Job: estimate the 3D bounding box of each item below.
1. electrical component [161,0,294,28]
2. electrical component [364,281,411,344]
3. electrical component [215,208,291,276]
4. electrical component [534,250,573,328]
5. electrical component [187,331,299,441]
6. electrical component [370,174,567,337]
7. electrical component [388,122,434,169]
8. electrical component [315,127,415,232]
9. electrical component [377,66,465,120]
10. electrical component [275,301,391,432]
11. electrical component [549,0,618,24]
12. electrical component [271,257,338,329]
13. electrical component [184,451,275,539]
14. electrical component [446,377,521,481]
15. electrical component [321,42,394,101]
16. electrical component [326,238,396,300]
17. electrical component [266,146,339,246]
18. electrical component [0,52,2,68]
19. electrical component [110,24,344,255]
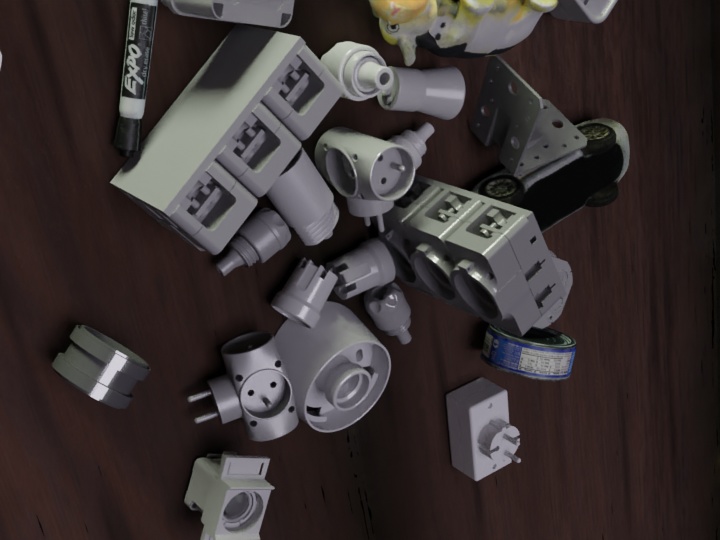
[{"bbox_3d":[-0.085,-0.225,0.727,0.078,0.057,0.113,-6,110,-49],"label":"electrical component"},{"bbox_3d":[0.028,0.040,0.931,0.035,0.035,0.061,-42,128,-17],"label":"electrical component"},{"bbox_3d":[-0.085,-0.018,0.826,0.061,0.035,0.035,-40,126,-15],"label":"electrical component"},{"bbox_3d":[0.155,0.013,1.004,0.080,0.051,0.080,-13,114,-32],"label":"electrical component"},{"bbox_3d":[-0.096,0.098,0.851,0.079,0.044,0.077,-19,108,-13],"label":"electrical component"},{"bbox_3d":[0.082,-0.013,0.876,0.062,0.150,0.089,-42,126,-18],"label":"electrical component"},{"bbox_3d":[0.038,-0.098,0.889,0.061,0.035,0.035,-46,127,-18],"label":"electrical component"},{"bbox_3d":[0.006,-0.068,0.848,0.044,0.077,0.079,-25,121,-27],"label":"electrical component"},{"bbox_3d":[0.047,-0.146,0.875,0.065,0.044,0.044,-1,107,-31],"label":"electrical component"},{"bbox_3d":[-0.025,0.084,0.904,0.099,0.064,0.099,-25,133,-29],"label":"electrical component"},{"bbox_3d":[0.173,-0.257,0.915,0.095,0.059,0.053,38,82,-39],"label":"electrical component"},{"bbox_3d":[-0.044,0.018,0.867,0.040,0.040,0.046,38,77,-39],"label":"electrical component"},{"bbox_3d":[-0.107,0.182,0.863,0.042,0.064,0.081,10,99,-38],"label":"electrical component"},{"bbox_3d":[0.125,0.158,1.019,0.047,0.076,0.083,-22,118,-29],"label":"electrical component"},{"bbox_3d":[0.001,-0.150,0.823,0.043,0.062,0.043,-13,114,-33],"label":"electrical component"},{"bbox_3d":[0.000,0.000,0.893,0.046,0.040,0.040,-25,120,-21],"label":"electrical component"},{"bbox_3d":[-0.044,-0.055,0.837,0.043,0.043,0.081,-45,127,-15],"label":"electrical component"},{"bbox_3d":[-0.259,-0.133,0.644,0.080,0.051,0.080,-13,114,-33],"label":"electrical component"},{"bbox_3d":[-0.091,-0.092,0.759,0.150,0.089,0.062,-53,129,-9],"label":"electrical component"}]
